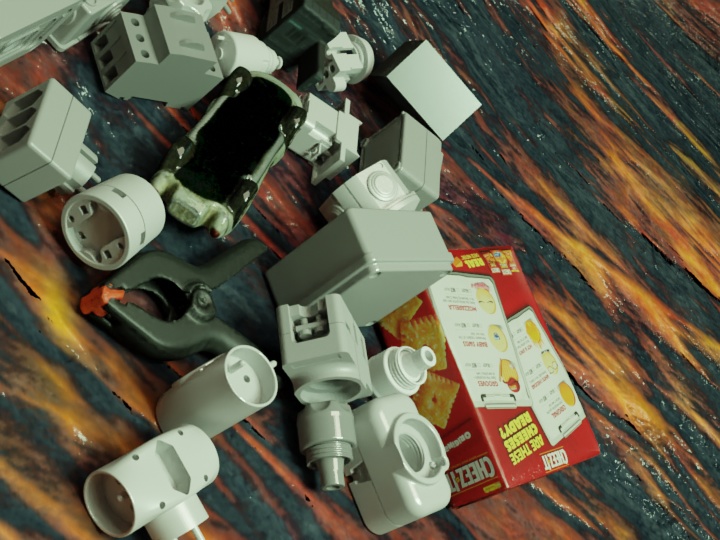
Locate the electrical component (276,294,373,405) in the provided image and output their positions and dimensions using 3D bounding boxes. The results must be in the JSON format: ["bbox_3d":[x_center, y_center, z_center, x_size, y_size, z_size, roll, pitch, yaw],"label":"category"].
[{"bbox_3d":[-0.025,0.066,0.804,0.089,0.050,0.055,64,15,-60],"label":"electrical component"}]

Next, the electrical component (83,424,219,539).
[{"bbox_3d":[-0.120,0.145,0.669,0.077,0.043,0.079,-25,84,-54],"label":"electrical component"}]

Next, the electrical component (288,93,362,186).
[{"bbox_3d":[-0.036,-0.122,0.971,0.064,0.042,0.081,30,43,-28],"label":"electrical component"}]

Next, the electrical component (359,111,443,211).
[{"bbox_3d":[0.039,-0.088,1.015,0.061,0.062,0.096,34,42,-29],"label":"electrical component"}]

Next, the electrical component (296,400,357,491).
[{"bbox_3d":[-0.023,0.131,0.794,0.043,0.043,0.062,18,53,-41],"label":"electrical component"}]

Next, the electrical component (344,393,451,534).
[{"bbox_3d":[0.026,0.146,0.826,0.054,0.059,0.095,-7,69,-51],"label":"electrical component"}]

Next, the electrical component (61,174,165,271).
[{"bbox_3d":[-0.166,-0.034,0.729,0.055,0.055,0.047,53,35,-6],"label":"electrical component"}]

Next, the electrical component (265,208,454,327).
[{"bbox_3d":[0.000,0.000,0.864,0.109,0.109,0.056,-1,62,-50],"label":"electrical component"}]

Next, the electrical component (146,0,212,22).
[{"bbox_3d":[-0.154,-0.207,0.878,0.043,0.062,0.043,29,44,-33],"label":"electrical component"}]

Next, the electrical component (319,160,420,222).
[{"bbox_3d":[0.008,-0.054,0.940,0.051,0.080,0.080,54,35,5],"label":"electrical component"}]

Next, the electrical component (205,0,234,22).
[{"bbox_3d":[-0.132,-0.261,0.954,0.073,0.052,0.138,55,29,-42],"label":"electrical component"}]

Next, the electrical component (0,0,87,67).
[{"bbox_3d":[-0.251,-0.175,0.727,0.057,0.078,0.113,53,36,-11],"label":"electrical component"}]

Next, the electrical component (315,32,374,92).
[{"bbox_3d":[-0.020,-0.205,1.049,0.055,0.048,0.066,-15,76,-45],"label":"electrical component"}]

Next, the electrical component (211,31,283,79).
[{"bbox_3d":[-0.099,-0.186,0.945,0.078,0.040,0.040,-4,67,-51],"label":"electrical component"}]

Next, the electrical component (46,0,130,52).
[{"bbox_3d":[-0.224,-0.228,0.823,0.099,0.048,0.099,49,36,-11],"label":"electrical component"}]

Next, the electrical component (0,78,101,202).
[{"bbox_3d":[-0.206,-0.077,0.734,0.076,0.047,0.065,46,35,-39],"label":"electrical component"}]

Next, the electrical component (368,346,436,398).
[{"bbox_3d":[0.034,0.082,0.881,0.043,0.062,0.043,29,45,-33],"label":"electrical component"}]

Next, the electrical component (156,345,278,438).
[{"bbox_3d":[-0.087,0.079,0.729,0.044,0.077,0.079,59,36,3],"label":"electrical component"}]
